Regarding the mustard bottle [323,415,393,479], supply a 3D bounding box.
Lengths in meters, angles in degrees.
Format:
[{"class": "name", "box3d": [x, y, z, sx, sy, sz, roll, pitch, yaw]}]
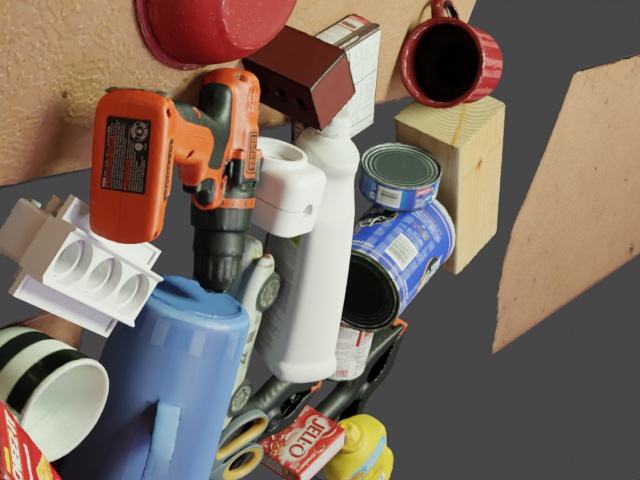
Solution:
[{"class": "mustard bottle", "box3d": [0.045, 0.272, 1.341, 0.096, 0.058, 0.191, -47, 153, -18]}]

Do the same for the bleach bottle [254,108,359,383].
[{"class": "bleach bottle", "box3d": [-0.006, 0.001, 0.974, 0.068, 0.103, 0.251, -4, 122, -29]}]

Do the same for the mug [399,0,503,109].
[{"class": "mug", "box3d": [0.138, -0.195, 1.115, 0.081, 0.093, 0.117, -13, 90, -61]}]

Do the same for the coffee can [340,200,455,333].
[{"class": "coffee can", "box3d": [0.071, 0.019, 1.145, 0.140, 0.103, 0.103, -44, 149, -47]}]

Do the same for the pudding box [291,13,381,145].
[{"class": "pudding box", "box3d": [0.014, -0.141, 0.994, 0.089, 0.039, 0.113, -39, 147, -38]}]

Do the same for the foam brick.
[{"class": "foam brick", "box3d": [-0.018, -0.138, 0.899, 0.051, 0.078, 0.053, -49, 148, -21]}]

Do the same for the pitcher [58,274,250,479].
[{"class": "pitcher", "box3d": [-0.142, 0.161, 0.900, 0.144, 0.149, 0.243, 1, 111, -56]}]

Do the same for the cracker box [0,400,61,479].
[{"class": "cracker box", "box3d": [-0.260, 0.206, 0.740, 0.164, 0.072, 0.213, -18, 142, -4]}]

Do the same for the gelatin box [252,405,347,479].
[{"class": "gelatin box", "box3d": [-0.024, 0.236, 1.239, 0.089, 0.073, 0.030, -38, 145, -36]}]

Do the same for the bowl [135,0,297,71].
[{"class": "bowl", "box3d": [-0.062, -0.195, 0.797, 0.161, 0.055, 0.162, -40, 146, -36]}]

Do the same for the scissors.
[{"class": "scissors", "box3d": [-0.130, 0.250, 1.096, 0.201, 0.016, 0.096, -38, 142, -16]}]

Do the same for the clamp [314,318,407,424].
[{"class": "clamp", "box3d": [0.047, 0.191, 1.357, 0.210, 0.036, 0.164, -55, 154, -4]}]

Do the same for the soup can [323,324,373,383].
[{"class": "soup can", "box3d": [0.027, 0.101, 1.205, 0.068, 0.069, 0.102, -27, 138, -47]}]

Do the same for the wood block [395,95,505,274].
[{"class": "wood block", "box3d": [0.149, -0.071, 1.230, 0.090, 0.090, 0.206, -44, 148, -29]}]

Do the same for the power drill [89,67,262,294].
[{"class": "power drill", "box3d": [-0.102, -0.041, 0.804, 0.187, 0.057, 0.184, -15, 110, -71]}]

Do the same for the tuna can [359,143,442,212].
[{"class": "tuna can", "box3d": [0.084, -0.066, 1.129, 0.086, 0.086, 0.034, -34, 143, -41]}]

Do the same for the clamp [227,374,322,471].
[{"class": "clamp", "box3d": [-0.068, 0.201, 1.172, 0.171, 0.039, 0.120, -21, 139, -42]}]

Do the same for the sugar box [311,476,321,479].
[{"class": "sugar box", "box3d": [-0.053, 0.386, 1.360, 0.093, 0.048, 0.176, -15, 124, -55]}]
